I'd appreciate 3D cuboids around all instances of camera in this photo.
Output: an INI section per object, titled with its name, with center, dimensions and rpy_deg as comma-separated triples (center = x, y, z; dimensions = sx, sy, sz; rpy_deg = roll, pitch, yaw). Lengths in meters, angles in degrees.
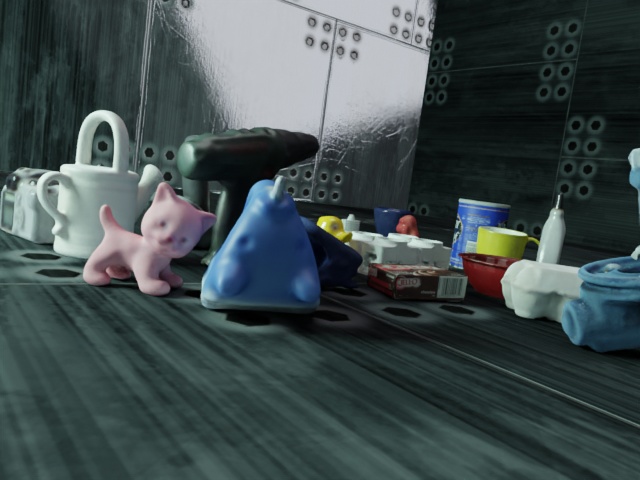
[camera]
center = -0.398, -0.054, 0.877
dimensions = 0.142, 0.101, 0.137
rpy_deg = 13, 8, 40

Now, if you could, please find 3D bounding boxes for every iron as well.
[iron]
center = -0.068, -0.004, 0.641
dimensions = 0.119, 0.141, 0.258
rpy_deg = 6, 6, -14

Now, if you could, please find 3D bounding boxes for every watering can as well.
[watering can]
center = -0.294, -0.077, 0.781
dimensions = 0.100, 0.194, 0.173
rpy_deg = 9, 6, 13

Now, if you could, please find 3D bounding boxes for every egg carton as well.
[egg carton]
center = 0.324, 0.071, 0.767
dimensions = 0.150, 0.069, 0.107
rpy_deg = 8, 6, 2

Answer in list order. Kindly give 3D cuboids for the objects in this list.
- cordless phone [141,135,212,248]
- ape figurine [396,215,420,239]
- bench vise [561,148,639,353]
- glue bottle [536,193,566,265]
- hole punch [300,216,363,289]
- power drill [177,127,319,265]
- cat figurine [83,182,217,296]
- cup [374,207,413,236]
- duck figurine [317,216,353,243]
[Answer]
[cordless phone]
center = -0.232, -0.085, 0.972
dimensions = 0.147, 0.185, 0.094
rpy_deg = 13, 8, 41
[ape figurine]
center = 0.178, -0.007, 1.195
dimensions = 0.076, 0.092, 0.077
rpy_deg = 6, 6, -11
[bench vise]
center = 0.377, 0.019, 0.617
dimensions = 0.208, 0.220, 0.121
rpy_deg = 6, 7, -16
[glue bottle]
center = 0.396, 0.005, 0.979
dimensions = 0.037, 0.173, 0.078
rpy_deg = 10, 7, 24
[hole punch]
center = -0.001, 0.015, 0.783
dimensions = 0.101, 0.091, 0.108
rpy_deg = 4, 7, -30
[power drill]
center = -0.100, -0.063, 0.825
dimensions = 0.230, 0.208, 0.075
rpy_deg = 1, 9, -45
[cat figurine]
center = -0.182, -0.006, 0.620
dimensions = 0.127, 0.118, 0.067
rpy_deg = 8, 6, 6
[cup]
center = 0.168, -0.029, 1.376
dimensions = 0.091, 0.095, 0.117
rpy_deg = 7, 6, -4
[duck figurine]
center = 0.008, 0.003, 0.923
dimensions = 0.104, 0.086, 0.078
rpy_deg = 11, 7, 30
